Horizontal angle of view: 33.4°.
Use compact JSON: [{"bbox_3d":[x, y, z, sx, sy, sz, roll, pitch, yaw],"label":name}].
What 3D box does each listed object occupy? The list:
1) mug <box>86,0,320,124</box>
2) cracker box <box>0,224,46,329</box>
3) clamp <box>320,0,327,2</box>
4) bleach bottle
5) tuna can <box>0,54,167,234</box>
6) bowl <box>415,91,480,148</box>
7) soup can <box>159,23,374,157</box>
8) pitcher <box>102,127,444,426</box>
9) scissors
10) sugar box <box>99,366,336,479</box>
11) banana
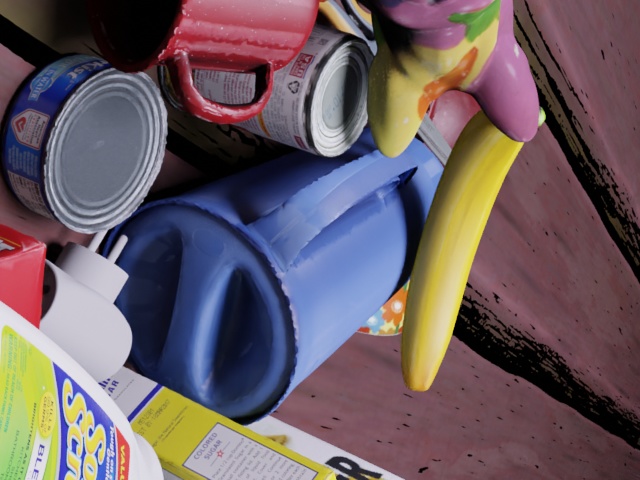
[{"bbox_3d":[-0.051,-0.111,0.506,0.081,0.093,0.117,-1,72,-40],"label":"mug"},{"bbox_3d":[-0.214,0.088,0.417,0.213,0.072,0.164,-23,130,-55],"label":"cracker box"},{"bbox_3d":[-0.032,-0.191,0.558,0.164,0.036,0.210,-32,153,-10],"label":"clamp"},{"bbox_3d":[-0.118,0.090,0.443,0.250,0.068,0.102,60,34,-67],"label":"bleach bottle"},{"bbox_3d":[-0.117,-0.049,0.534,0.086,0.034,0.086,-39,140,-43],"label":"tuna can"},{"bbox_3d":[0.097,-0.098,0.855,0.161,0.055,0.162,-39,140,-43],"label":"bowl"},{"bbox_3d":[-0.028,-0.091,0.588,0.068,0.102,0.068,-39,139,-43],"label":"soup can"},{"bbox_3d":[-0.004,0.001,0.660,0.242,0.149,0.145,-32,125,-53],"label":"pitcher"},{"bbox_3d":[0.056,-0.123,0.741,0.201,0.016,0.096,30,71,-42],"label":"scissors"},{"bbox_3d":[-0.070,0.129,0.587,0.048,0.176,0.093,-47,146,-32],"label":"sugar box"},{"bbox_3d":[0.082,-0.004,0.641,0.069,0.037,0.198,-77,-177,-63],"label":"banana"}]
